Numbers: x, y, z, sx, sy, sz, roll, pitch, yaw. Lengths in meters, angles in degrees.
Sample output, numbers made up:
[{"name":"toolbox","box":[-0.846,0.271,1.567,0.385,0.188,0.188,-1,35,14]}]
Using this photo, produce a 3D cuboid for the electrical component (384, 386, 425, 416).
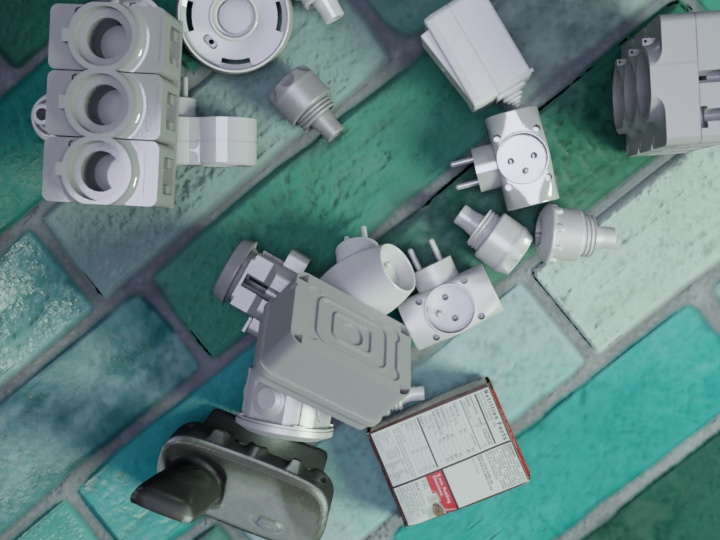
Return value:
[{"name":"electrical component","box":[0.023,0.104,0.893,0.061,0.035,0.035,-4,93,3]}]

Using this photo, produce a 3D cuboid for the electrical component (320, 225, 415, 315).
[{"name":"electrical component","box":[0.000,0.000,0.879,0.077,0.043,0.079,-31,50,31]}]

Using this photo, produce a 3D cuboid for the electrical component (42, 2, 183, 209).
[{"name":"electrical component","box":[-0.191,-0.125,0.832,0.089,0.062,0.150,3,92,6]}]

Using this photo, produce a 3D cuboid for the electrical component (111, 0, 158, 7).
[{"name":"electrical component","box":[-0.182,-0.196,0.889,0.055,0.047,0.055,0,93,5]}]

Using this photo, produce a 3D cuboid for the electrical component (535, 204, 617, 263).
[{"name":"electrical component","box":[0.175,-0.028,0.870,0.062,0.048,0.048,4,93,-4]}]

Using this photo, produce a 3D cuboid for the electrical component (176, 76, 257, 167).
[{"name":"electrical component","box":[-0.154,-0.123,0.887,0.138,0.052,0.073,1,93,5]}]

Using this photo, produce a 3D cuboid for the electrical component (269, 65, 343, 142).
[{"name":"electrical component","box":[-0.041,-0.133,0.882,0.043,0.043,0.062,-43,90,6]}]

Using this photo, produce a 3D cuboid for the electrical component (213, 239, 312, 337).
[{"name":"electrical component","box":[-0.084,0.011,0.886,0.057,0.058,0.078,30,95,0]}]

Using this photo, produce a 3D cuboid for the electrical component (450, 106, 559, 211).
[{"name":"electrical component","box":[0.114,-0.085,0.871,0.079,0.044,0.077,-14,92,8]}]

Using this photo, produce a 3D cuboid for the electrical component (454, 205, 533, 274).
[{"name":"electrical component","box":[0.106,-0.028,0.875,0.062,0.043,0.043,35,95,4]}]

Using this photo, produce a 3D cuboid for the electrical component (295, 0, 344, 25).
[{"name":"electrical component","box":[-0.035,-0.231,0.877,0.043,0.043,0.062,-29,92,6]}]

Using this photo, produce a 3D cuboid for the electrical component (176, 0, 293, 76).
[{"name":"electrical component","box":[-0.104,-0.210,0.885,0.099,0.064,0.099,-1,103,-5]}]

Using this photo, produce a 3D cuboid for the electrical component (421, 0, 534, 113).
[{"name":"electrical component","box":[0.094,-0.167,0.859,0.061,0.062,0.096,-31,90,6]}]

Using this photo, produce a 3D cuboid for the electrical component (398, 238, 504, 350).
[{"name":"electrical component","box":[0.066,0.014,0.880,0.077,0.044,0.079,-26,91,6]}]

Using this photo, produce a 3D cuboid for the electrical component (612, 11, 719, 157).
[{"name":"electrical component","box":[0.233,-0.134,0.805,0.062,0.150,0.089,-4,93,4]}]

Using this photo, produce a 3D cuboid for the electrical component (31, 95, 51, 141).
[{"name":"electrical component","box":[-0.252,-0.126,0.891,0.043,0.062,0.043,0,93,5]}]

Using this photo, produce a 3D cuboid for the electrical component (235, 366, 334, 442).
[{"name":"electrical component","box":[-0.059,0.109,0.879,0.080,0.080,0.051,9,88,4]}]

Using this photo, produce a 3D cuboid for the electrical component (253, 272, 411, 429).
[{"name":"electrical component","box":[-0.021,0.064,0.833,0.113,0.078,0.057,29,128,-22]}]
